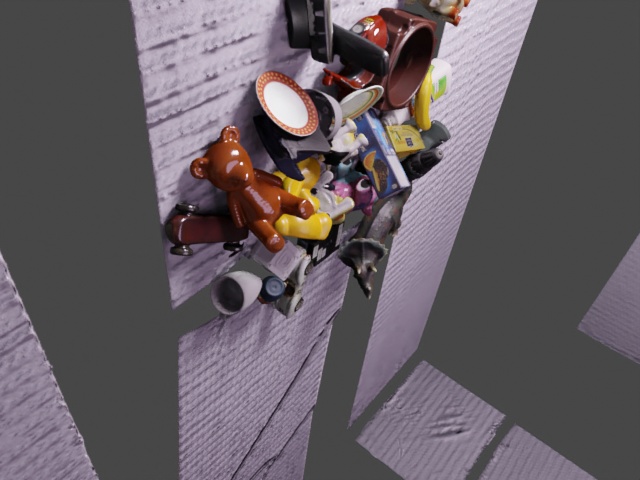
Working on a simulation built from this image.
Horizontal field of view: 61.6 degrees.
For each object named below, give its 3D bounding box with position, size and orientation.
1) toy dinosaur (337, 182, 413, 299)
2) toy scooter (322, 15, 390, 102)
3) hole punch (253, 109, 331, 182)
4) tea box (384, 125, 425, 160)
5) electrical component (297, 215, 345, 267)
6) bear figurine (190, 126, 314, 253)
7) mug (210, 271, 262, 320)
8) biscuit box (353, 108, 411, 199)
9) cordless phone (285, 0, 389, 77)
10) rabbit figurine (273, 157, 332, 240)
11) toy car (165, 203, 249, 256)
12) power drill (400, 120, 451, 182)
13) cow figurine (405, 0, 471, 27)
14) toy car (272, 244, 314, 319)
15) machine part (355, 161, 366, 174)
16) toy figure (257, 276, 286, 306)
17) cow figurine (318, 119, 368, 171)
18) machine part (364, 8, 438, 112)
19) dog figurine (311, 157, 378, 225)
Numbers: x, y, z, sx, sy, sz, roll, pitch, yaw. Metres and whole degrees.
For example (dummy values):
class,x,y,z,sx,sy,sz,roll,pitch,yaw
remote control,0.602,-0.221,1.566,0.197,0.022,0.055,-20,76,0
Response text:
class,x,y,z,sx,sy,sz,roll,pitch,yaw
toy dinosaur,0.164,-0.044,1.467,0.405,0.131,0.192,-61,178,-16
toy scooter,0.061,-0.346,1.041,0.135,0.075,0.183,-21,141,-51
hole punch,-0.062,-0.171,0.957,0.115,0.142,0.092,0,147,-44
tea box,0.176,-0.234,1.326,0.098,0.068,0.169,-21,180,38
electrical component,-0.003,-0.004,1.325,0.134,0.058,0.114,-33,143,-42
bear figurine,-0.116,-0.088,0.914,0.120,0.132,0.195,-48,143,-12
mug,-0.170,0.115,1.132,0.107,0.081,0.109,-25,135,-63
biscuit box,0.123,-0.192,1.184,0.063,0.202,0.059,-29,173,32
cordless phone,0.036,-0.343,0.866,0.089,0.184,0.146,-41,150,-24
rabbit figurine,-0.053,-0.093,1.105,0.162,0.122,0.173,12,94,-54
toy car,-0.196,-0.021,0.961,0.202,0.053,0.089,-7,104,-61
power drill,0.283,-0.234,1.460,0.232,0.086,0.207,-31,-157,53
cow figurine,0.250,-0.524,1.151,0.085,0.127,0.195,-68,167,21
toy car,-0.070,0.100,1.299,0.056,0.074,0.201,-28,142,-47
machine part,0.138,-0.185,1.399,0.139,0.039,0.084,-11,136,-59
toy figure,-0.114,0.117,1.230,0.154,0.064,0.058,136,-40,-71
cow figurine,0.029,-0.184,1.116,0.098,0.068,0.167,-38,-176,-12
machine part,0.166,-0.387,1.167,0.201,0.087,0.200,-21,136,-50
dog figurine,0.067,-0.098,1.286,0.191,0.108,0.219,-42,164,0
